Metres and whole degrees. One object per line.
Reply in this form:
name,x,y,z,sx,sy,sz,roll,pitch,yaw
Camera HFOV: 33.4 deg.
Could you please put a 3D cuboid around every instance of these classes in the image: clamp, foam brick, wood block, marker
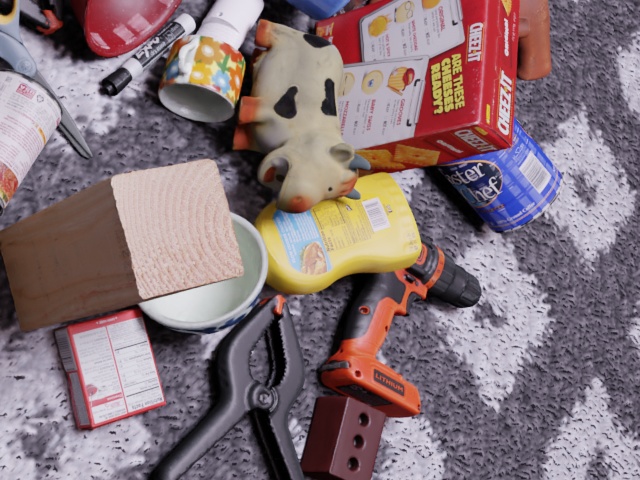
clamp,-0.068,0.149,0.975,0.164,0.036,0.210,16,69,-34
foam brick,0.022,0.195,1.026,0.053,0.051,0.078,28,64,-30
wood block,-0.160,0.008,0.826,0.090,0.207,0.090,-14,89,-39
marker,-0.159,-0.171,0.986,0.020,0.020,0.121,52,55,-17
clamp,-0.277,-0.252,0.901,0.120,0.039,0.171,-23,97,-22

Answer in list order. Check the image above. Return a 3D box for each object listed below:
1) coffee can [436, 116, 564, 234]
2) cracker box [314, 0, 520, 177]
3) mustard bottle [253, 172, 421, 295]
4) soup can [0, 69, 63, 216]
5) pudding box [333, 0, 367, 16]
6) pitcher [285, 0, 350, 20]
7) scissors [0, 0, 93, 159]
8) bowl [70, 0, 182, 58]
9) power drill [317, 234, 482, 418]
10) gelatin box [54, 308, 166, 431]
coffee can,0.187,-0.091,1.183,0.140,0.103,0.102,46,57,-21
cracker box,0.086,-0.154,1.046,0.072,0.214,0.164,25,64,-46
mustard bottle,-0.007,0.001,1.017,0.191,0.058,0.096,-15,69,-16
soup can,-0.260,-0.078,0.857,0.068,0.069,0.102,39,59,-25
pudding box,0.019,-0.298,1.104,0.113,0.090,0.039,48,24,-21
pitcher,-0.055,-0.326,0.999,0.242,0.149,0.145,34,65,-20
scissors,-0.269,-0.146,0.893,0.096,0.016,0.202,-22,110,-16
bowl,-0.169,-0.241,0.933,0.055,0.162,0.161,36,54,11
power drill,0.083,0.083,1.096,0.184,0.057,0.187,28,61,-26
gelatin box,-0.178,0.109,0.905,0.073,0.030,0.089,-14,89,-40
